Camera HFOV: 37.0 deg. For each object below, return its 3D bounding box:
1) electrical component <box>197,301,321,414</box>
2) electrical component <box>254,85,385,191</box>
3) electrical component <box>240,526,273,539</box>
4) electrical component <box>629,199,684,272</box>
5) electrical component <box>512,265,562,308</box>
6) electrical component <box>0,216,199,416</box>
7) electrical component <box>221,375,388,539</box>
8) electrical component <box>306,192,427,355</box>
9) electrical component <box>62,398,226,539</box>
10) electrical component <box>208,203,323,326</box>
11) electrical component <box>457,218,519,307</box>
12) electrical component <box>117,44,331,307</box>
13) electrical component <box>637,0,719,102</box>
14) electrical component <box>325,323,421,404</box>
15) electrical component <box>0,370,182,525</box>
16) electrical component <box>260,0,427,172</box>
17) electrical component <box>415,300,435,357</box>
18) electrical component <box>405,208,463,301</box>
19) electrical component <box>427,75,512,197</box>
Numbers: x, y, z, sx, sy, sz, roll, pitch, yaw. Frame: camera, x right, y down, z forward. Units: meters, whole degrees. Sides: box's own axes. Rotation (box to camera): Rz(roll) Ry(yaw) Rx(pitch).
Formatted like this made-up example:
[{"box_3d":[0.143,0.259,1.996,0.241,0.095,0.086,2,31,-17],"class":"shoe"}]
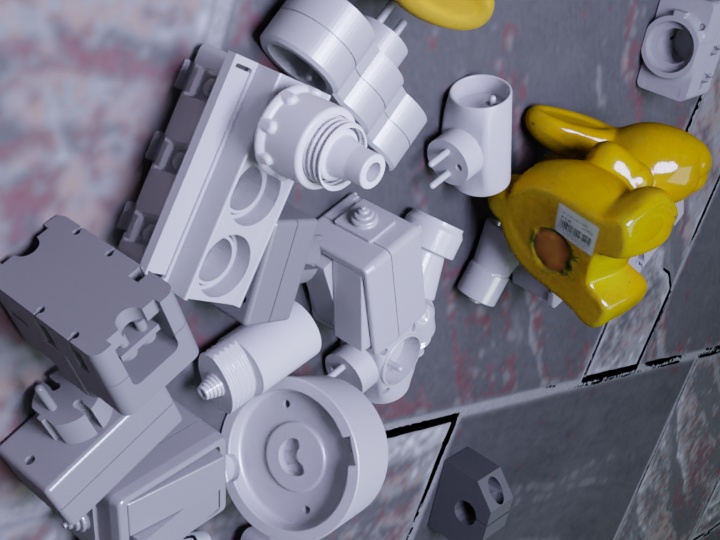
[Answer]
[{"box_3d":[-0.068,0.056,0.671,0.081,0.043,0.043,-34,139,-35],"class":"electrical component"},{"box_3d":[-0.016,-0.058,0.515,0.048,0.062,0.048,-33,139,-35],"class":"electrical component"},{"box_3d":[-0.069,0.234,0.795,0.050,0.056,0.089,-2,116,-54],"class":"electrical component"},{"box_3d":[0.228,-0.045,0.902,0.089,0.050,0.055,-49,147,-18],"class":"electrical component"},{"box_3d":[0.176,-0.031,0.937,0.100,0.048,0.099,-38,141,-31],"class":"electrical component"},{"box_3d":[-0.128,0.023,0.520,0.050,0.089,0.055,-44,144,-25],"class":"electrical component"},{"box_3d":[-0.032,0.121,0.716,0.060,0.108,0.108,-4,117,-60],"class":"electrical component"},{"box_3d":[0.000,0.000,0.705,0.061,0.062,0.096,-40,142,-30],"class":"electrical component"},{"box_3d":[-0.128,0.130,0.629,0.096,0.061,0.061,-29,135,-40],"class":"electrical component"},{"box_3d":[-0.050,-0.009,0.642,0.077,0.047,0.065,-6,119,-52],"class":"electrical component"},{"box_3d":[0.107,-0.004,0.871,0.044,0.044,0.065,9,112,-56],"class":"electrical component"},{"box_3d":[-0.074,-0.050,0.562,0.079,0.063,0.121,12,104,-57],"class":"electrical component"},{"box_3d":[0.289,-0.201,0.959,0.056,0.050,0.089,-21,131,-46],"class":"electrical component"},{"box_3d":[0.002,0.065,0.775,0.079,0.044,0.077,-37,141,-33],"class":"electrical component"},{"box_3d":[-0.149,0.077,0.572,0.083,0.047,0.075,-45,144,-24],"class":"electrical component"},{"box_3d":[0.003,-0.122,0.623,0.073,0.052,0.138,-55,147,-8],"class":"electrical component"},{"box_3d":[0.041,0.044,0.821,0.035,0.035,0.061,-43,145,-26],"class":"electrical component"},{"box_3d":[0.044,-0.012,0.773,0.045,0.045,0.055,18,99,-57],"class":"electrical component"},{"box_3d":[0.074,-0.086,0.758,0.079,0.043,0.077,-39,142,-30],"class":"electrical component"}]
